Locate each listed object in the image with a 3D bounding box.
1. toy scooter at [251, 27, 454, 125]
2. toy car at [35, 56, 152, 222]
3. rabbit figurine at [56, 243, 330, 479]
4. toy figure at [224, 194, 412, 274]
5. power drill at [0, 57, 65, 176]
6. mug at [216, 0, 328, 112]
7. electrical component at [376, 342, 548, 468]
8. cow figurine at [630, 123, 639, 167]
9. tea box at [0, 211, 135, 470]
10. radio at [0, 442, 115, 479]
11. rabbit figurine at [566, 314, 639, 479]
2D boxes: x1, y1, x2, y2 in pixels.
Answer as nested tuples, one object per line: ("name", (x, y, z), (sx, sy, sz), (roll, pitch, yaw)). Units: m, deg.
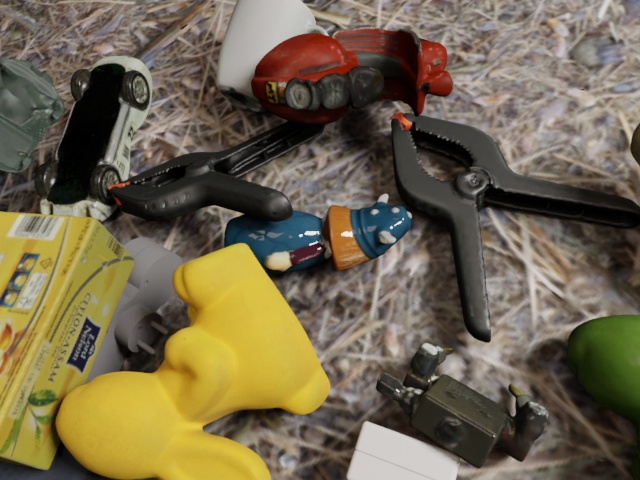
("toy scooter", (0.038, -0.137, 0.457), (0.184, 0.075, 0.135), (-13, 31, -11))
("toy car", (-0.229, -0.105, 0.557), (0.074, 0.056, 0.201), (4, 68, 9))
("rabbit figurine", (-0.091, 0.110, 0.385), (0.173, 0.122, 0.162), (-27, 83, -22))
("toy figure", (-0.001, -0.003, 0.450), (0.155, 0.057, 0.064), (-4, 69, 8))
("power drill", (-0.336, -0.071, 0.519), (0.207, 0.086, 0.232), (-24, 42, 48))
("mug", (-0.049, -0.182, 0.540), (0.110, 0.080, 0.107), (21, 83, 14))
("electrical component", (0.098, 0.110, 0.367), (0.102, 0.078, 0.045), (28, 99, 30))
("cow figurine", (0.277, -0.013, 0.344), (0.085, 0.127, 0.195), (-27, 64, -3))
("tea box", (-0.219, 0.067, 0.392), (0.098, 0.068, 0.169), (5, 60, 15))
("radio", (-0.261, 0.223, 0.400), (0.131, 0.073, 0.229), (30, 74, 26))
("rabbit figurine", (0.220, 0.107, 0.310), (0.159, 0.121, 0.170), (-21, 47, 9))
